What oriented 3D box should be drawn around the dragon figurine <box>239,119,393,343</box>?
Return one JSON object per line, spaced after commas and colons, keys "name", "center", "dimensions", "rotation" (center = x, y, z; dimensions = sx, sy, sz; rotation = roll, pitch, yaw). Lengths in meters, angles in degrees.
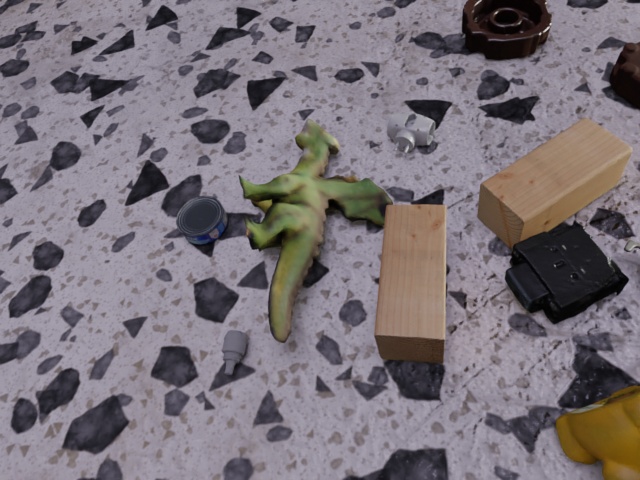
{"name": "dragon figurine", "center": [0.003, -0.042, 0.833], "dimensions": [0.243, 0.119, 0.419], "rotation": [-13, 55, -5]}
